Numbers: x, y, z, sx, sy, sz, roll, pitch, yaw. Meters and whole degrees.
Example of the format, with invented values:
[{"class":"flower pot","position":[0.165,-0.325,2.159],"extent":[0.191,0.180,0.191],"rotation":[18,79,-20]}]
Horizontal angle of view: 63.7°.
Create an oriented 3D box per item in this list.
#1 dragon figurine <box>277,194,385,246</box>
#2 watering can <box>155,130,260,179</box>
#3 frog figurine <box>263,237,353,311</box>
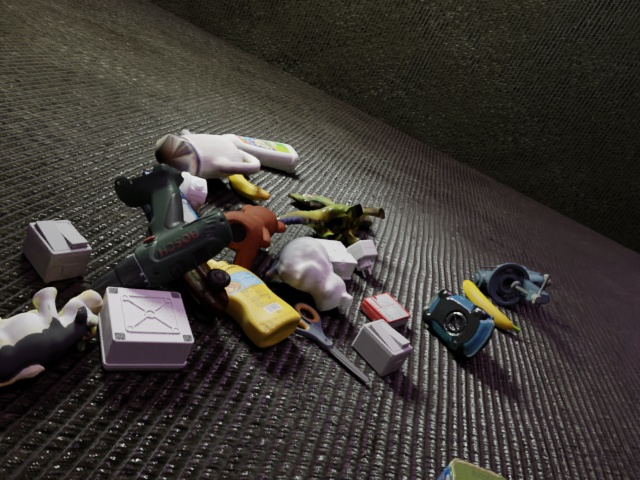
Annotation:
[{"class":"dragon figurine","position":[0.004,-0.066,1.320],"extent":[0.409,0.121,0.245],"rotation":[9,13,-39]},{"class":"watering can","position":[-0.309,-0.218,1.279],"extent":[0.350,0.102,0.226],"rotation":[25,23,34]},{"class":"frog figurine","position":[-0.005,0.067,0.988],"extent":[0.160,0.122,0.137],"rotation":[24,2,22]}]
